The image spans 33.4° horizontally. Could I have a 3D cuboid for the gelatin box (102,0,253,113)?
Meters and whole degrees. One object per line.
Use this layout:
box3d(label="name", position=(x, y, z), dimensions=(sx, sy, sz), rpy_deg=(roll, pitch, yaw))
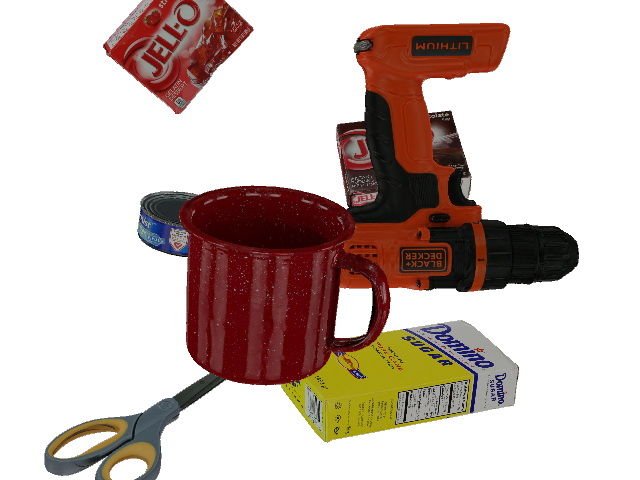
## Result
box3d(label="gelatin box", position=(-0.107, -0.152, 0.803), dimensions=(0.073, 0.089, 0.030), rpy_deg=(40, 5, -29))

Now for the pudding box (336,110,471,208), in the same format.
box3d(label="pudding box", position=(0.075, -0.073, 0.989), dimensions=(0.113, 0.090, 0.039), rpy_deg=(-6, -40, -4))

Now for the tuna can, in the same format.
box3d(label="tuna can", position=(-0.132, -0.016, 1.024), dimensions=(0.086, 0.034, 0.086), rpy_deg=(10, 22, -4))

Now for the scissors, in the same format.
box3d(label="scissors", position=(-0.118, 0.147, 0.845), dimensions=(0.201, 0.016, 0.096), rpy_deg=(-18, 35, -35))

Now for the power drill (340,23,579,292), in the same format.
box3d(label="power drill", position=(0.093, -0.056, 0.748), dimensions=(0.184, 0.188, 0.057), rpy_deg=(-1, 6, -9))

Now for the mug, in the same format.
box3d(label="mug", position=(-0.019, 0.027, 0.572), dimensions=(0.117, 0.081, 0.093), rpy_deg=(11, 24, 14))

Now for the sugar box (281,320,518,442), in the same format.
box3d(label="sugar box", position=(0.065, 0.113, 0.887), dimensions=(0.176, 0.048, 0.093), rpy_deg=(-10, 26, -22))
